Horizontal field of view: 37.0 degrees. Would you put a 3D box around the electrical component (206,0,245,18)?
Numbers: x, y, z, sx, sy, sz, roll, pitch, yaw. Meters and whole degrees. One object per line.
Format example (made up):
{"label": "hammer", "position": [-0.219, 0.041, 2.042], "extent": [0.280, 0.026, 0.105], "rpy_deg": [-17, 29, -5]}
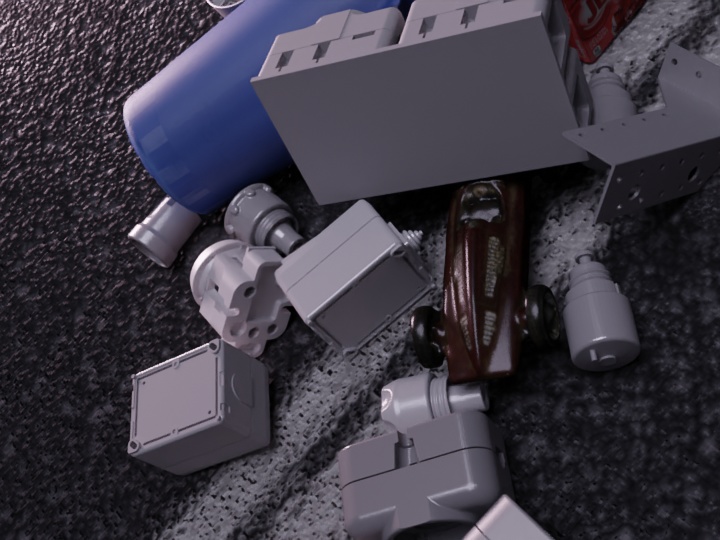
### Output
{"label": "electrical component", "position": [-0.090, -0.258, 0.926], "extent": [0.099, 0.064, 0.099], "rpy_deg": [-14, 56, 22]}

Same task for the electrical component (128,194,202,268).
{"label": "electrical component", "position": [-0.152, -0.031, 0.840], "extent": [0.040, 0.040, 0.046], "rpy_deg": [26, 72, 38]}

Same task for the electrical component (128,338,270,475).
{"label": "electrical component", "position": [-0.111, 0.098, 0.729], "extent": [0.096, 0.061, 0.061], "rpy_deg": [-23, 53, 26]}

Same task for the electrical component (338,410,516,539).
{"label": "electrical component", "position": [0.039, 0.128, 0.626], "extent": [0.095, 0.053, 0.059], "rpy_deg": [-20, 54, 18]}

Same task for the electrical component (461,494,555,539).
{"label": "electrical component", "position": [0.093, 0.174, 0.568], "extent": [0.059, 0.053, 0.095], "rpy_deg": [-47, 51, -3]}

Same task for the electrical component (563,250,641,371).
{"label": "electrical component", "position": [0.141, 0.024, 0.641], "extent": [0.040, 0.040, 0.078], "rpy_deg": [-18, 54, 19]}

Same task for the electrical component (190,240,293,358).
{"label": "electrical component", "position": [-0.084, 0.014, 0.759], "extent": [0.057, 0.058, 0.078], "rpy_deg": [41, 122, 42]}

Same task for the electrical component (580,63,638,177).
{"label": "electrical component", "position": [0.162, -0.102, 0.705], "extent": [0.040, 0.040, 0.078], "rpy_deg": [-9, 58, 25]}

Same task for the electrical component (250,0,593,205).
{"label": "electrical component", "position": [0.042, -0.113, 0.678], "extent": [0.186, 0.105, 0.060], "rpy_deg": [-8, 43, 25]}

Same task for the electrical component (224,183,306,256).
{"label": "electrical component", "position": [-0.066, -0.031, 0.789], "extent": [0.062, 0.048, 0.048], "rpy_deg": [37, 84, 32]}

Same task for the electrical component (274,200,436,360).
{"label": "electrical component", "position": [0.000, 0.000, 0.721], "extent": [0.096, 0.061, 0.061], "rpy_deg": [-40, 50, 3]}

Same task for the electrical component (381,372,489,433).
{"label": "electrical component", "position": [0.047, 0.083, 0.656], "extent": [0.062, 0.043, 0.043], "rpy_deg": [-15, 56, 19]}
